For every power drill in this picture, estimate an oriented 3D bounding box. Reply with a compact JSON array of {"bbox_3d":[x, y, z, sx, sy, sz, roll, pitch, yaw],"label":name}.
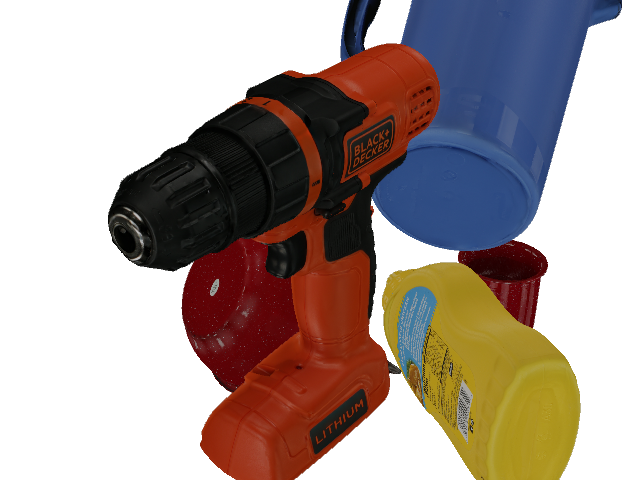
[{"bbox_3d":[-0.016,0.019,0.474,0.057,0.188,0.184,27,40,30],"label":"power drill"}]

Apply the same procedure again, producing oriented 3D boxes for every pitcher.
[{"bbox_3d":[0.100,-0.116,0.725,0.149,0.242,0.145,-21,-54,41],"label":"pitcher"}]

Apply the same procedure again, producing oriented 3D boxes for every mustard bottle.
[{"bbox_3d":[0.084,0.068,0.653,0.058,0.096,0.192,-8,27,-18],"label":"mustard bottle"}]

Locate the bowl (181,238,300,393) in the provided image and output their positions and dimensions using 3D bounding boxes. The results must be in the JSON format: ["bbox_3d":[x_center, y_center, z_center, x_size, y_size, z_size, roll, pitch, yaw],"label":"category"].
[{"bbox_3d":[-0.068,0.045,0.890,0.055,0.162,0.162,22,-13,-36],"label":"bowl"}]

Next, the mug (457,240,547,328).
[{"bbox_3d":[0.186,0.049,1.137,0.093,0.081,0.117,-5,30,-10],"label":"mug"}]

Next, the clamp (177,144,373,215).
[{"bbox_3d":[-0.039,-0.037,1.069,0.209,0.036,0.165,14,20,-20],"label":"clamp"}]
